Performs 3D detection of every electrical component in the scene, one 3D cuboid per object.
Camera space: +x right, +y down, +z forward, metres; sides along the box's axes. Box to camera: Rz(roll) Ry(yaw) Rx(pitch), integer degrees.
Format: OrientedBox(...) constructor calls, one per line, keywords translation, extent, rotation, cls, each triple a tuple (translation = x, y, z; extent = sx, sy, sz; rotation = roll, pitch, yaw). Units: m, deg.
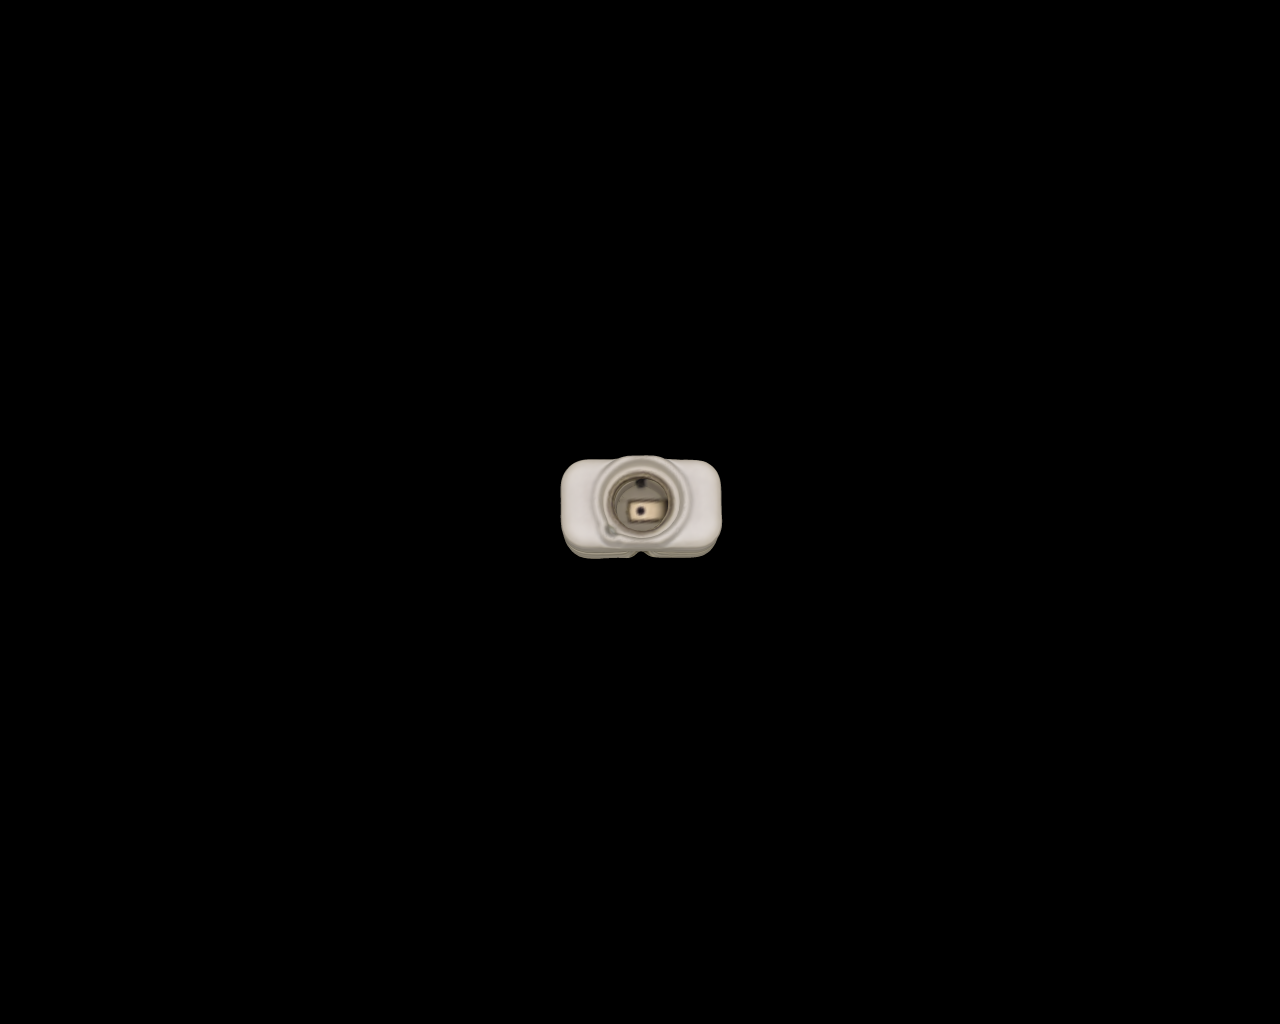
OrientedBox(translation=(0.001, -0.003, 0.650), extent=(0.095, 0.053, 0.059), rotation=(0, -9, 0), cls="electrical component")
